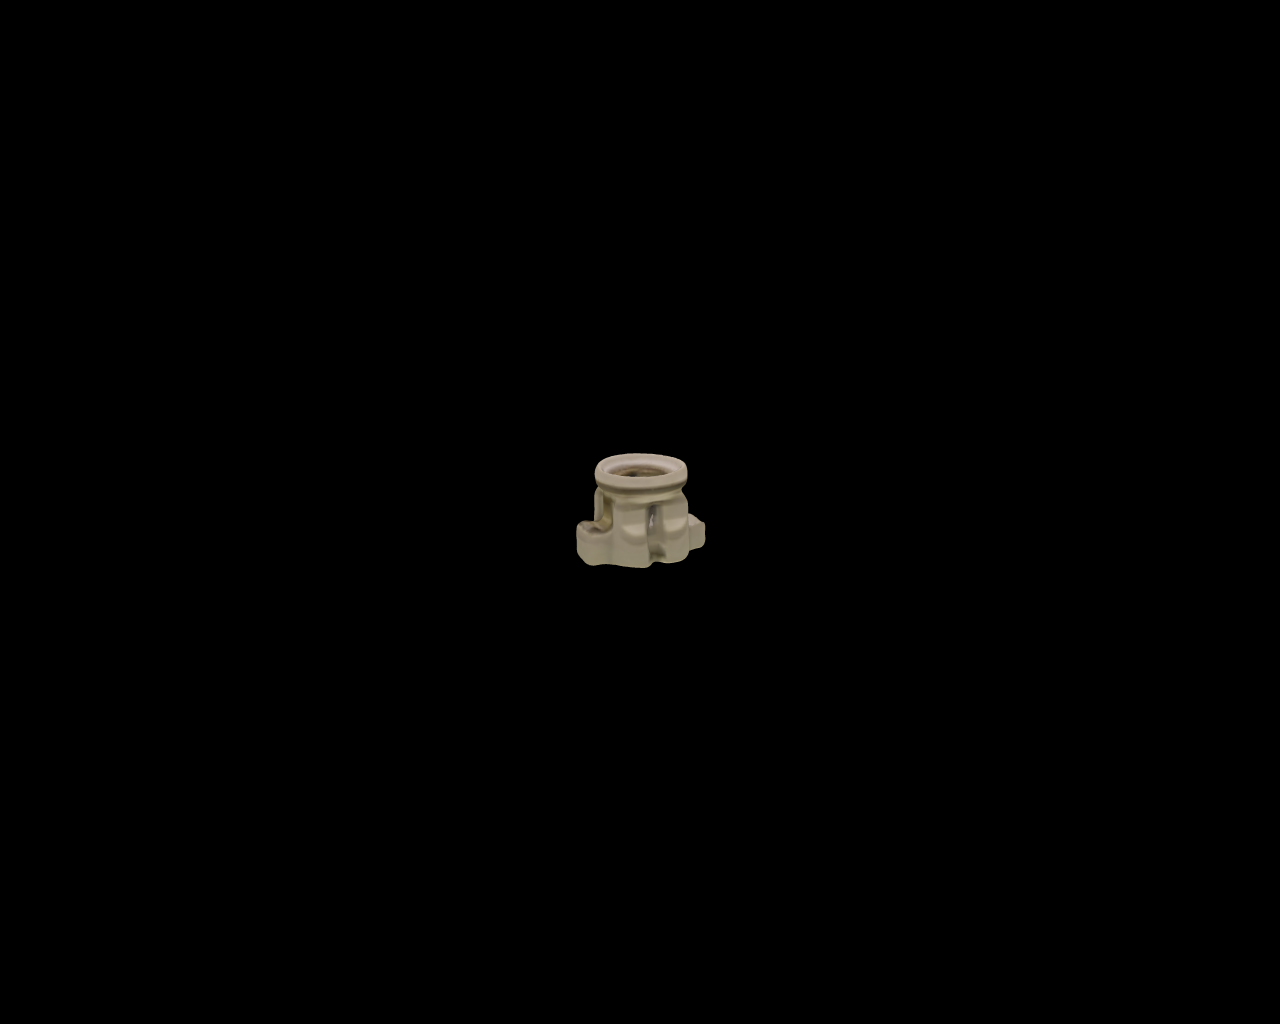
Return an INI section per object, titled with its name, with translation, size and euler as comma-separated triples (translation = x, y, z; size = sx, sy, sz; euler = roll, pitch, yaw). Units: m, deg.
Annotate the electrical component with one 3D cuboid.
[electrical component]
translation = 0.001, -0.003, 0.650
size = 0.078, 0.056, 0.058
euler = -7, 20, -20
